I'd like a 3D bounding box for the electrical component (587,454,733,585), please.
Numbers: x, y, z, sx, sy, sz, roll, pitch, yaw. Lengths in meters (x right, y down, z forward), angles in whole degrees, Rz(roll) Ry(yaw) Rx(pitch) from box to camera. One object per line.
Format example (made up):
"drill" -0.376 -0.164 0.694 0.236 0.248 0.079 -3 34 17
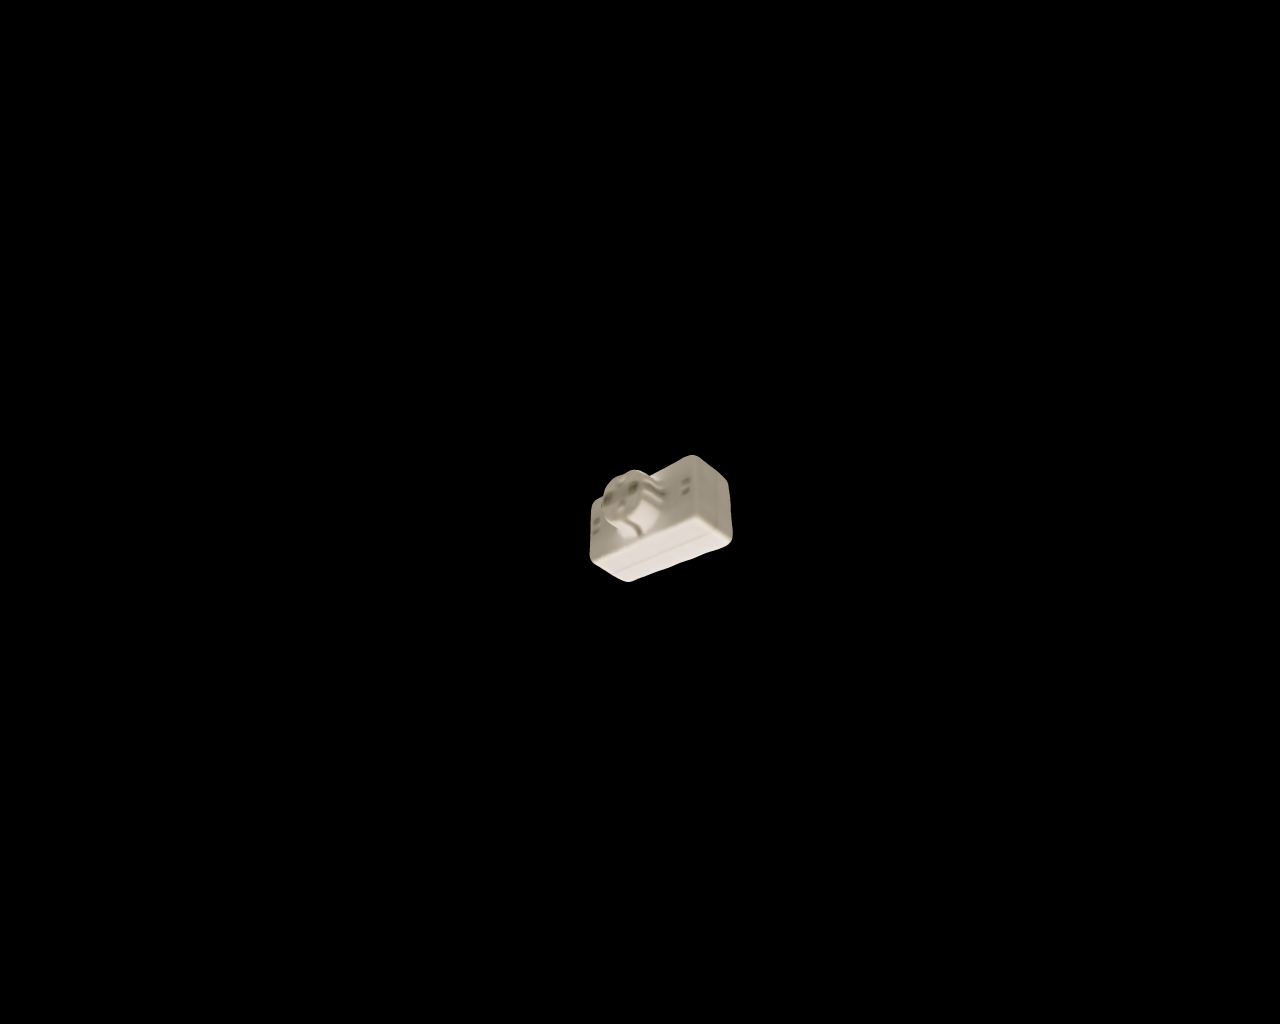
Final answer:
"electrical component" 0.001 -0.003 0.650 0.083 0.047 0.075 -24 -41 31
